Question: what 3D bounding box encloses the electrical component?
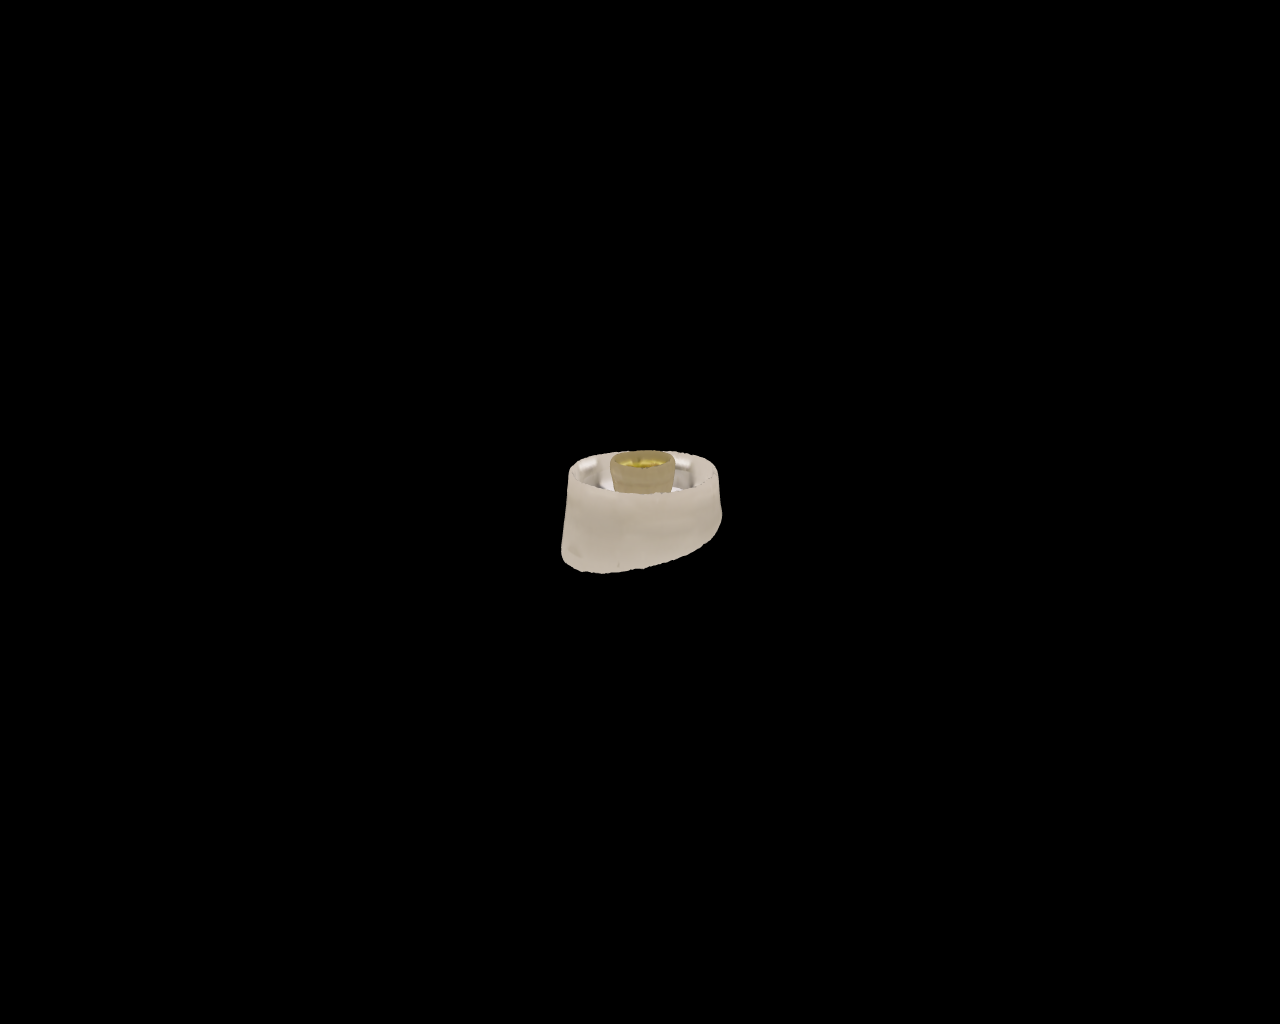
[{"bbox_3d":[0.001,-0.003,0.650,0.099,0.064,0.099,0,19,0],"label":"electrical component"}]
